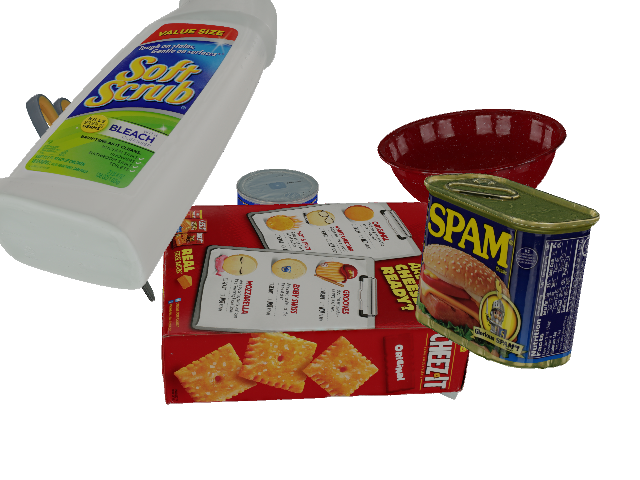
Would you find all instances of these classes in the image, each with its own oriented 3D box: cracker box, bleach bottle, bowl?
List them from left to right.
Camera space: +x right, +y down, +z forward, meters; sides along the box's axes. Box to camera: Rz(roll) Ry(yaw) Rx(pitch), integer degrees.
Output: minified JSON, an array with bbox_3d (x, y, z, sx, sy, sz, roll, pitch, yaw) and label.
[{"bbox_3d":[-0.099,-0.088,0.664,0.103,0.250,0.068,13,-37,16],"label":"bleach bottle"},{"bbox_3d":[-0.010,0.043,0.799,0.213,0.072,0.164,-1,34,-7],"label":"cracker box"},{"bbox_3d":[0.133,-0.064,0.930,0.162,0.055,0.162,-8,23,3],"label":"bowl"}]

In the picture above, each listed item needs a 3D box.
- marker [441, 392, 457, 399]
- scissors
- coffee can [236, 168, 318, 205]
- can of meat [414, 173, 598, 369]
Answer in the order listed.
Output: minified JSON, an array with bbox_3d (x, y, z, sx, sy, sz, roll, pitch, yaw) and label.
[{"bbox_3d":[0.087,0.133,1.107,0.121,0.020,0.020,22,4,11],"label":"marker"},{"bbox_3d":[-0.195,-0.046,0.947,0.016,0.201,0.096,-25,23,12],"label":"scissors"},{"bbox_3d":[-0.055,-0.008,1.360,0.103,0.140,0.103,1,27,-1],"label":"coffee can"},{"bbox_3d":[0.099,0.015,0.592,0.057,0.084,0.102,-6,20,-32],"label":"can of meat"}]
